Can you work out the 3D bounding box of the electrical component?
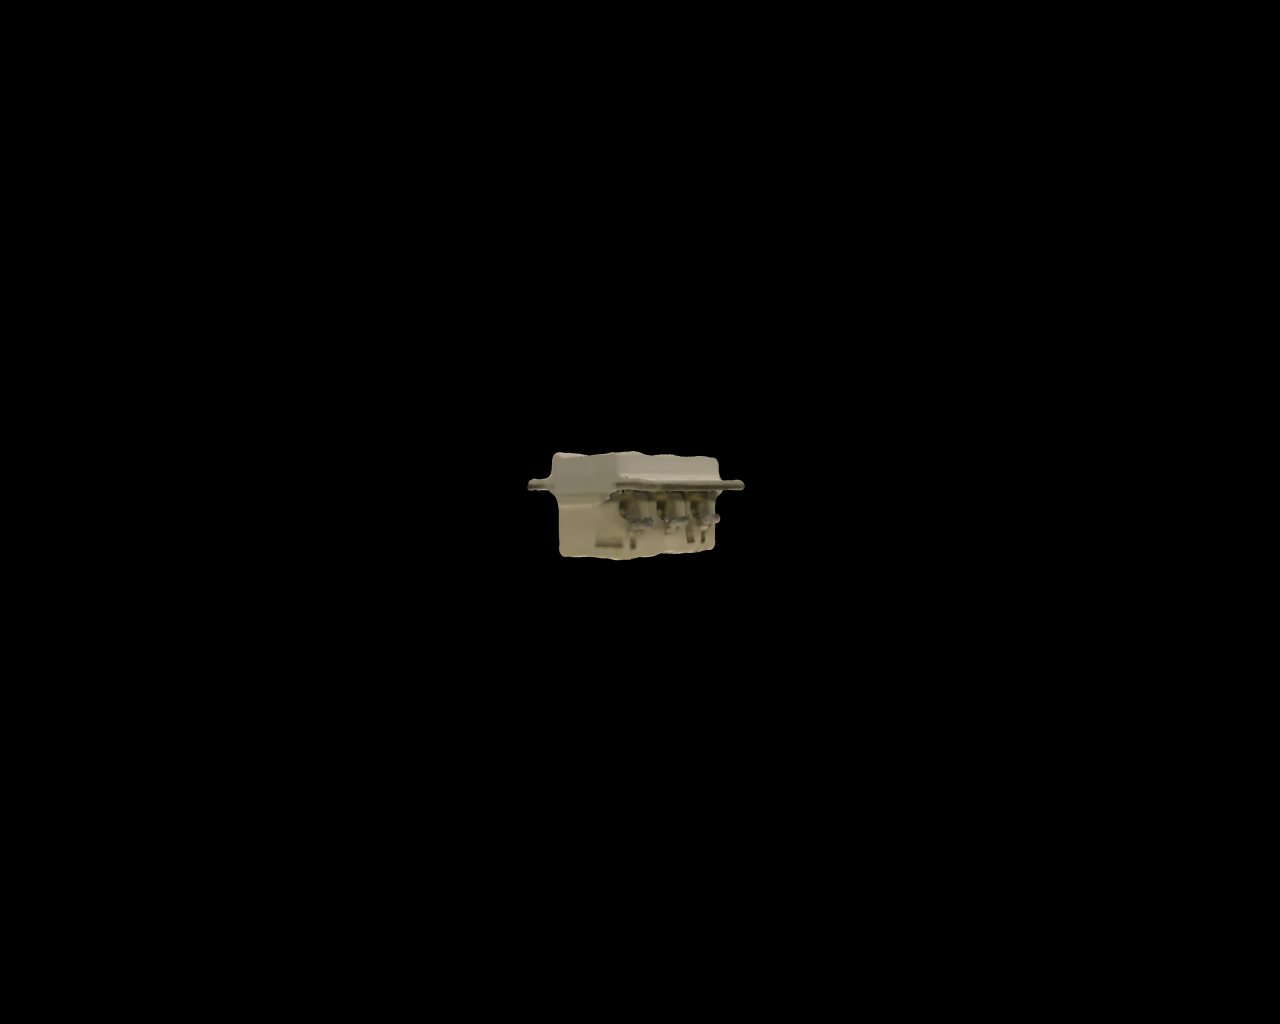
[{"bbox_3d":[0.001,-0.003,0.650,0.079,0.063,0.121,0,0,32],"label":"electrical component"}]
